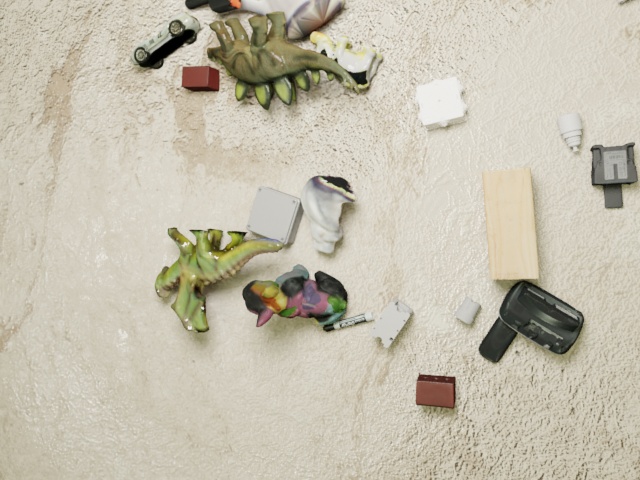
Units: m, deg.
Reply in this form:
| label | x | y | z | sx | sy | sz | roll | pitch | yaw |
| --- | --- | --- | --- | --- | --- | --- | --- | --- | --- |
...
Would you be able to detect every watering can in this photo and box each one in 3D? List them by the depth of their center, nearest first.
| label | x | y | z | sx | sy | sz | roll | pitch | yaw |
| --- | --- | --- | --- | --- | --- | --- | --- | --- | --- |
| watering can | -0.082 | -0.552 | 1.166 | 0.343 | 0.105 | 0.226 | -30 | 81 | 31 |

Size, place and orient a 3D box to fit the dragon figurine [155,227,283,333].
| label | x | y | z | sx | sy | sz | roll | pitch | yaw |
| --- | --- | --- | --- | --- | --- | --- | --- | --- | --- |
| dragon figurine | -0.256 | 0.092 | 1.183 | 0.411 | 0.122 | 0.243 | 8 | 89 | 40 |

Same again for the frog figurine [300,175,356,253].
| label | x | y | z | sx | sy | sz | roll | pitch | yaw |
| --- | --- | --- | --- | --- | --- | --- | --- | --- | --- |
| frog figurine | 0.003 | -0.057 | 1.125 | 0.140 | 0.122 | 0.157 | 48 | 119 | 47 |
